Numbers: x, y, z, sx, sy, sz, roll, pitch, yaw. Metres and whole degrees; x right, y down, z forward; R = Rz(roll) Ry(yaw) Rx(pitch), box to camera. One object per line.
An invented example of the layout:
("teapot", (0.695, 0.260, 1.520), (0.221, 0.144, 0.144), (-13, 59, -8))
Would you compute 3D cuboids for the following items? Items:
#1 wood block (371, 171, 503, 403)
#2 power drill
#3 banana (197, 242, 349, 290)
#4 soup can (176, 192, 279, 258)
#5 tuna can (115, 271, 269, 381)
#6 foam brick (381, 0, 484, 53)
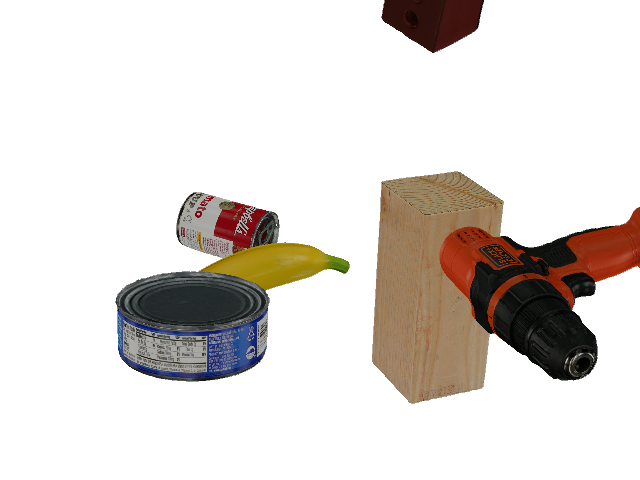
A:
("wood block", (0.114, 0.046, 1.067), (0.090, 0.206, 0.091), (-9, 27, -22))
("power drill", (0.200, 0.029, 0.764), (0.187, 0.057, 0.184), (-10, 28, -16))
("banana", (-0.076, 0.045, 0.886), (0.198, 0.037, 0.069), (-22, -50, 14))
("soup can", (-0.108, -0.013, 1.246), (0.102, 0.068, 0.068), (16, 6, 21))
("tuna can", (-0.072, 0.047, 0.604), (0.086, 0.034, 0.086), (2, 18, -1))
("foam brick", (0.082, -0.180, 0.738), (0.053, 0.078, 0.051), (38, 54, 25))
